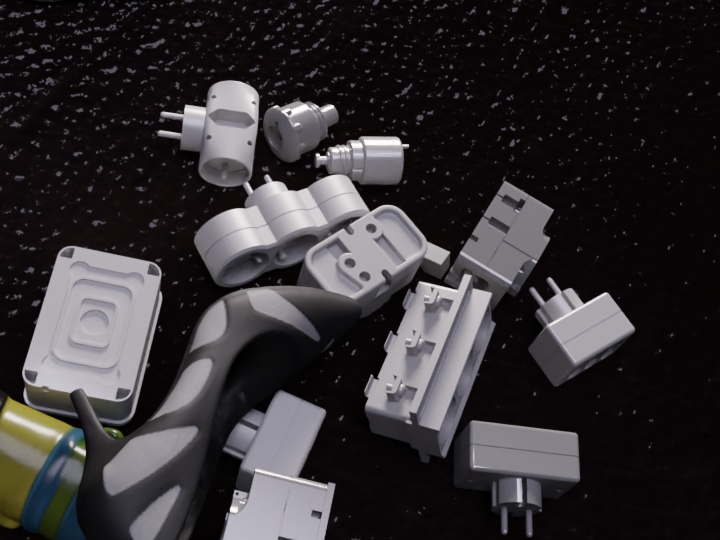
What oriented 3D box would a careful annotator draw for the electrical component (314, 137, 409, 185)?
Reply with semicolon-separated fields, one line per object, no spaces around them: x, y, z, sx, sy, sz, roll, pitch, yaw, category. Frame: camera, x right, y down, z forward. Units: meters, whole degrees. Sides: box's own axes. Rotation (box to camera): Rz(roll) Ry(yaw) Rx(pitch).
0.001;-0.091;0.901;0.078;0.040;0.040;-1;63;-13;electrical component

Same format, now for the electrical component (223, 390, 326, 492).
-0.074;0.120;0.768;0.077;0.047;0.065;24;59;2;electrical component

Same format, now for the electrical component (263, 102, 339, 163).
-0.047;-0.121;0.904;0.062;0.048;0.048;-28;71;-31;electrical component

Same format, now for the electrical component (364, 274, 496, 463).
0.053;0.071;0.812;0.063;0.078;0.121;13;58;20;electrical component

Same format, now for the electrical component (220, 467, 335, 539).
-0.072;0.230;0.676;0.060;0.105;0.186;15;60;-5;electrical component

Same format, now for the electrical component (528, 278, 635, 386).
0.166;0.041;0.864;0.066;0.047;0.076;-26;71;-23;electrical component

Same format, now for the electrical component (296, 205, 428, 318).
0.000;0.000;0.841;0.095;0.059;0.053;-32;74;-26;electrical component

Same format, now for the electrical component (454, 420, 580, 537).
0.115;0.158;0.790;0.083;0.047;0.075;8;61;-9;electrical component

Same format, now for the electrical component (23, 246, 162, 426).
-0.191;0.049;0.773;0.078;0.057;0.113;12;61;-7;electrical component

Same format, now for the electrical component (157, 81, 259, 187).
-0.125;-0.114;0.882;0.079;0.043;0.077;7;61;-9;electrical component

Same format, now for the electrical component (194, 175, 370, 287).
-0.067;-0.045;0.853;0.138;0.052;0.073;-21;64;-22;electrical component

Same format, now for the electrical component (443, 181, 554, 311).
0.118;-0.018;0.882;0.056;0.050;0.089;31;60;5;electrical component
